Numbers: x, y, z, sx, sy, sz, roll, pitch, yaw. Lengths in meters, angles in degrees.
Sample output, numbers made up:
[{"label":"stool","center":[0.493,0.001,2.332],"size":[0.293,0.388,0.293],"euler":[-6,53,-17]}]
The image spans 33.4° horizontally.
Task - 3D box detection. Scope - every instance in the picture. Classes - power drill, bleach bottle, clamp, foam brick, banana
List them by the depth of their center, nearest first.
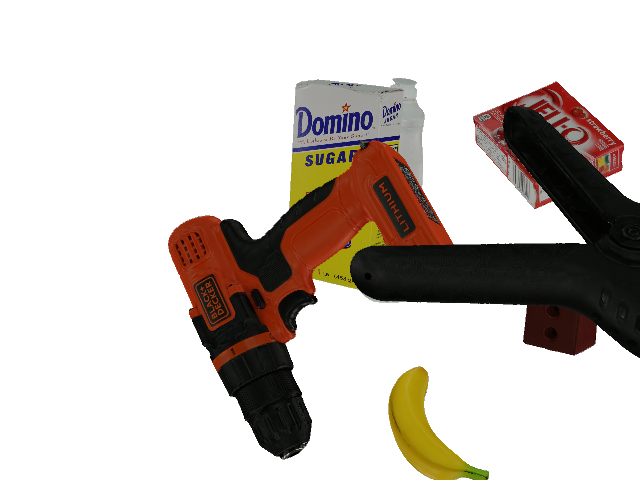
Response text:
[{"label":"clamp","center":[0.129,0.013,0.485],"size":[0.210,0.036,0.164],"euler":[30,49,30]},{"label":"power drill","center":[-0.001,0.033,0.735],"size":[0.188,0.184,0.057],"euler":[-31,-16,13]},{"label":"foam brick","center":[0.223,0.059,0.978],"size":[0.053,0.078,0.051],"euler":[12,17,34]},{"label":"banana","center":[0.103,0.187,1.084],"size":[0.069,0.037,0.198],"euler":[10,24,-19]},{"label":"bleach bottle","center":[0.084,-0.061,1.243],"size":[0.068,0.251,0.103],"euler":[-2,23,-22]}]

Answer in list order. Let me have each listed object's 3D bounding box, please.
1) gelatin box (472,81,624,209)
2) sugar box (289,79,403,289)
[{"label":"gelatin box","center":[0.164,-0.071,0.774],"size":[0.073,0.030,0.089],"euler":[-23,46,-9]},{"label":"sugar box","center":[0.020,-0.051,0.950],"size":[0.093,0.176,0.048],"euler":[11,18,33]}]
